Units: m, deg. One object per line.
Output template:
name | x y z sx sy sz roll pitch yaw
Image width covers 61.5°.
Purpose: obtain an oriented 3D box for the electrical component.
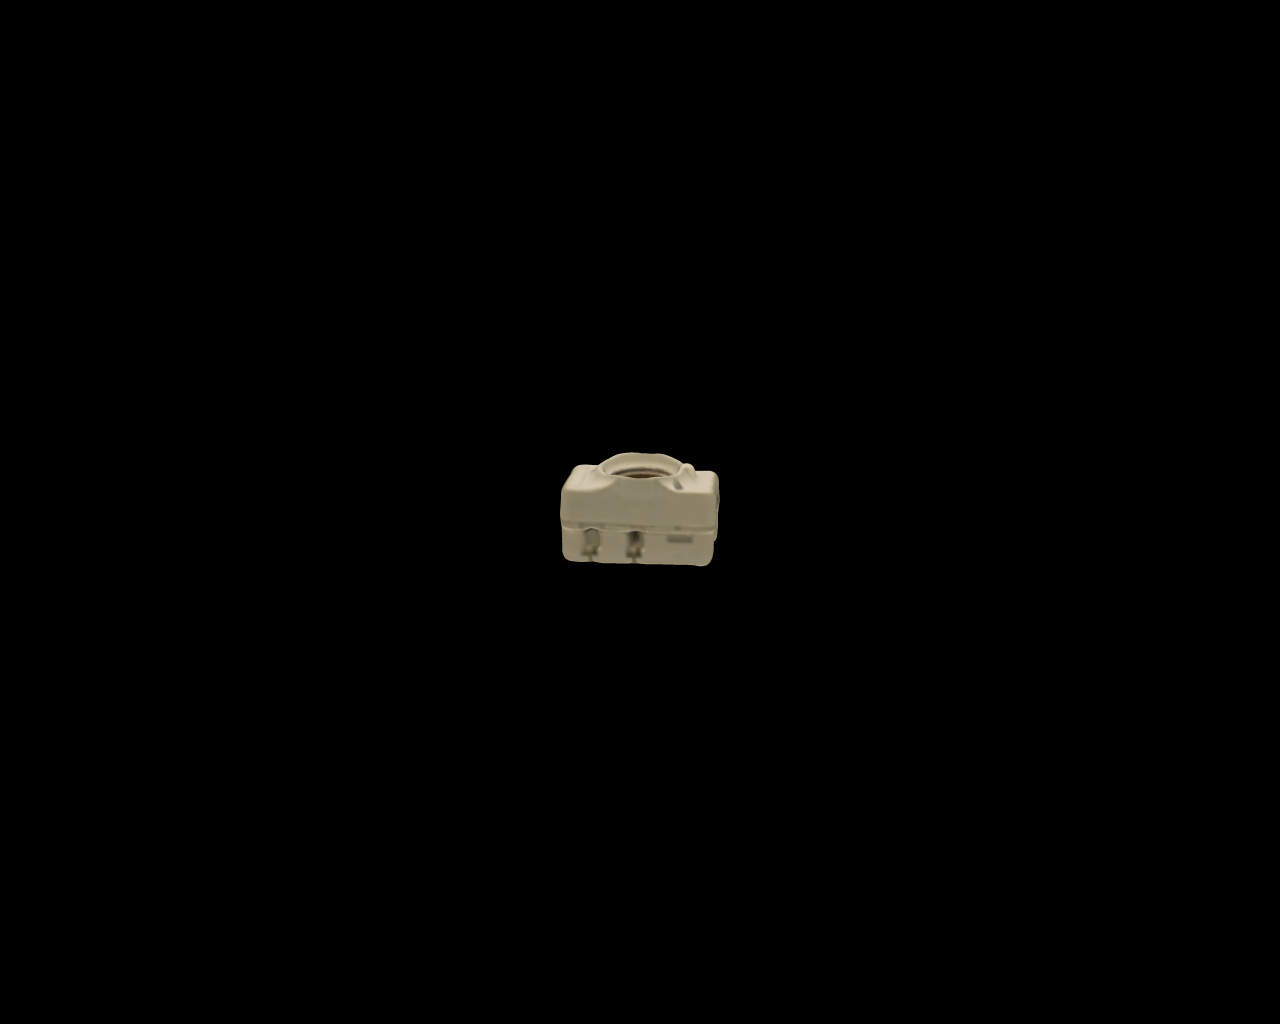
electrical component | 0.001 -0.003 0.650 0.089 0.055 0.050 3 20 7
